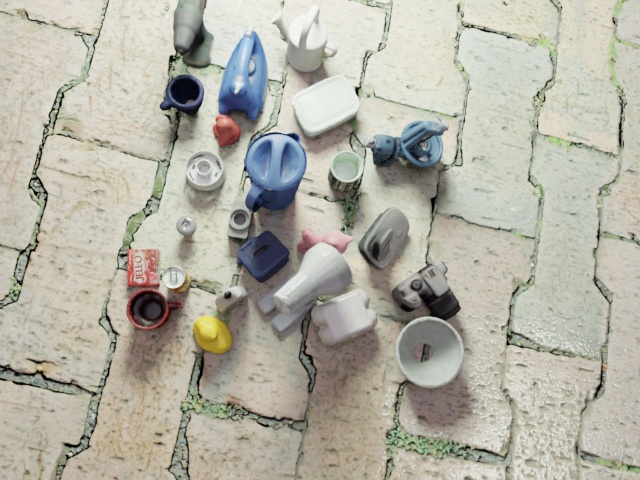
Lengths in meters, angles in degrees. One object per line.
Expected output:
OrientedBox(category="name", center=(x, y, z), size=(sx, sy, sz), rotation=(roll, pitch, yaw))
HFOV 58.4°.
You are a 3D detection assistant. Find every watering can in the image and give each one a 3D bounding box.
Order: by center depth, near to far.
OrientedBox(category="watering can", center=(-0.039, -0.514, 1.438), size=(0.173, 0.194, 0.101), rotation=(4, 79, -5))

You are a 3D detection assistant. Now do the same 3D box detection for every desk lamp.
OrientedBox(category="desk lamp", center=(-0.037, 0.113, 1.307), size=(0.203, 0.213, 0.118), rotation=(-39, 85, -11))

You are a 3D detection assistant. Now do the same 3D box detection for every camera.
OrientedBox(category="camera", center=(0.270, 0.136, 1.392), size=(0.143, 0.100, 0.137), rotation=(-33, 84, -11))

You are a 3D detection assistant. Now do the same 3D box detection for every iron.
OrientedBox(category="iron", center=(-0.188, -0.442, 1.436), size=(0.118, 0.141, 0.258), rotation=(8, 78, -4))

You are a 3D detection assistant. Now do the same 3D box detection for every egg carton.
OrientedBox(category="egg carton", center=(0.059, 0.187, 1.376), size=(0.150, 0.069, 0.107), rotation=(-23, 82, -10))

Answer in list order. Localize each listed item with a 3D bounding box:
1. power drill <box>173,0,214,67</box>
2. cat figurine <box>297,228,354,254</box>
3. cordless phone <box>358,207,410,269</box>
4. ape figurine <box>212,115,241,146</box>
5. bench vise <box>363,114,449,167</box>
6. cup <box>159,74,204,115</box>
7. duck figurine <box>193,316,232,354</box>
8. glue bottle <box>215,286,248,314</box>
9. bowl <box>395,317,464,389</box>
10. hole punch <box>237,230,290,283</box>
OrientedBox(category="power drill", center=(-0.310, -0.518, 1.404), size=(0.075, 0.208, 0.230), rotation=(6, 78, -4))
OrientedBox(category="cat figurine", center=(0.013, 0.005, 1.382), size=(0.128, 0.117, 0.067), rotation=(16, 78, -2))
OrientedBox(category="cordless phone", center=(0.165, -0.016, 1.367), size=(0.094, 0.185, 0.148), rotation=(32, 78, 1))
OrientedBox(category="ape figurine", center=(-0.237, -0.278, 1.424), size=(0.076, 0.092, 0.078), rotation=(13, 78, -3))
OrientedBox(category="bench vise", center=(0.219, -0.232, 1.397), size=(0.207, 0.219, 0.121), rotation=(-16, 81, -8))
OrientedBox(category="cup", center=(-0.341, -0.344, 1.425), size=(0.118, 0.095, 0.091), rotation=(-35, 84, -11))
OrientedBox(category="duck figurine", center=(-0.252, 0.219, 1.330), size=(0.104, 0.086, 0.077), rotation=(42, 78, 3))
OrientedBox(category="glue bottle", center=(-0.205, 0.131, 1.307), size=(0.078, 0.173, 0.037), rotation=(-31, 83, -10))
OrientedBox(category="bowl", center=(0.255, 0.270, 1.377), size=(0.167, 0.074, 0.167), rotation=(1, 79, -6))
OrientedBox(category="hole punch", center=(-0.138, 0.038, 1.374), size=(0.109, 0.091, 0.101), rotation=(-41, 85, -11))
